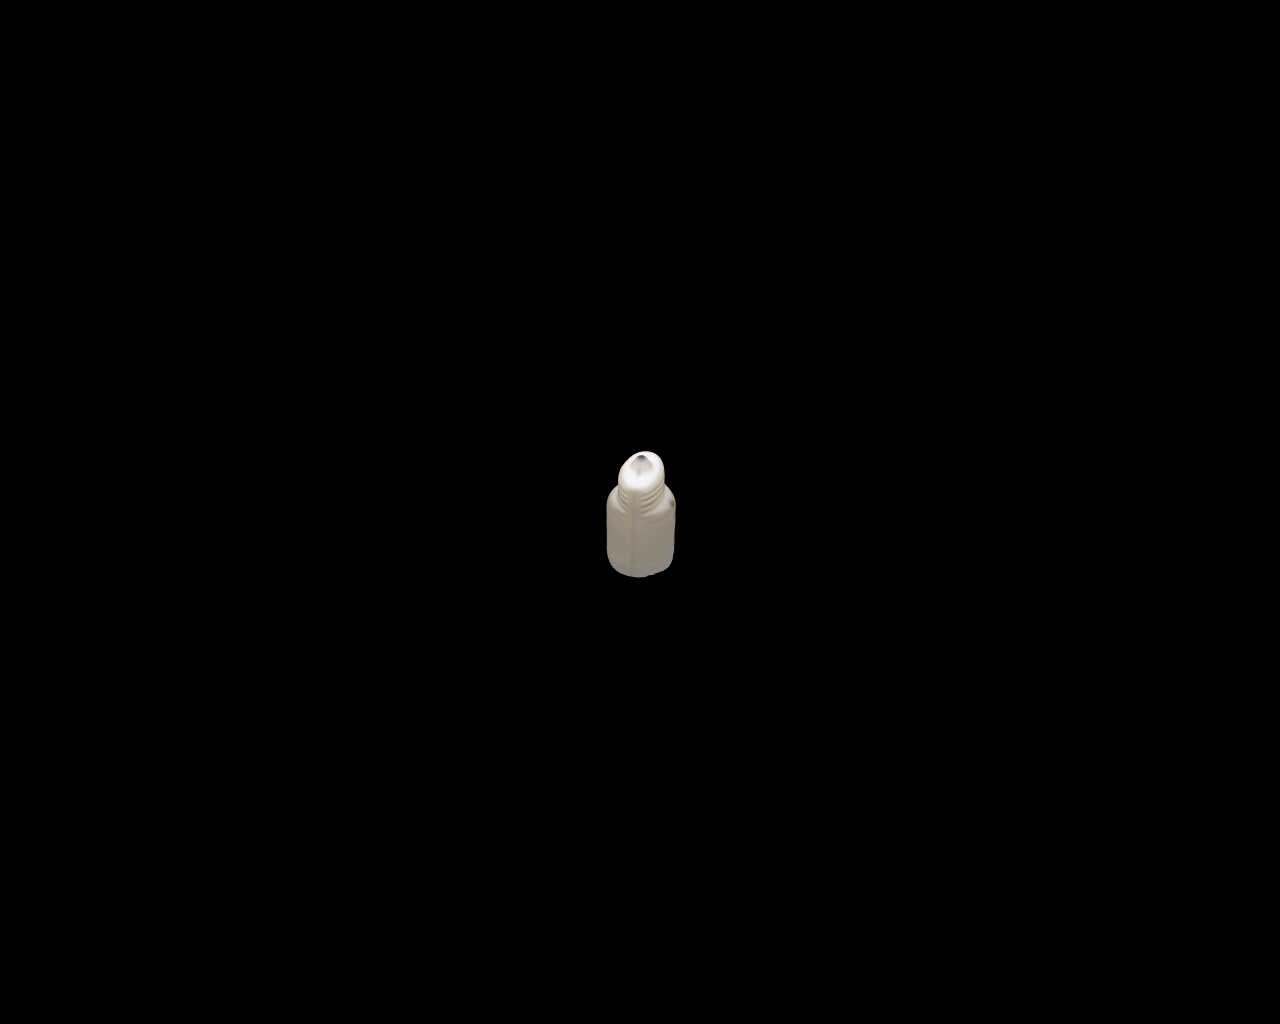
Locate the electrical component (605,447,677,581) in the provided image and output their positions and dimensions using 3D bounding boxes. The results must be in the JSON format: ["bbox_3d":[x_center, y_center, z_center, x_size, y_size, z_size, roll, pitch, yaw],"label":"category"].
[{"bbox_3d":[0.001,-0.003,0.650,0.043,0.080,0.043,0,39,0],"label":"electrical component"}]
